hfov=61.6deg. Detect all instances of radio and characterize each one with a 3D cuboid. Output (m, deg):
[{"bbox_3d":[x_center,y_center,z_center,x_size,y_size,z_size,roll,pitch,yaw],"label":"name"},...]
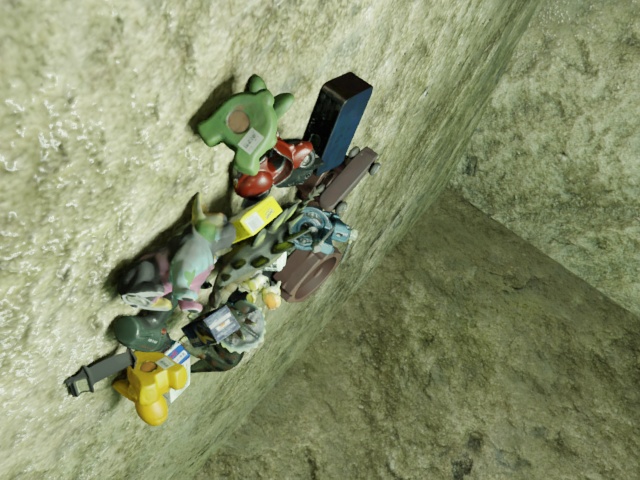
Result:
[{"bbox_3d":[0.031,-0.266,1.260,0.131,0.073,0.229,-36,156,-46],"label":"radio"}]

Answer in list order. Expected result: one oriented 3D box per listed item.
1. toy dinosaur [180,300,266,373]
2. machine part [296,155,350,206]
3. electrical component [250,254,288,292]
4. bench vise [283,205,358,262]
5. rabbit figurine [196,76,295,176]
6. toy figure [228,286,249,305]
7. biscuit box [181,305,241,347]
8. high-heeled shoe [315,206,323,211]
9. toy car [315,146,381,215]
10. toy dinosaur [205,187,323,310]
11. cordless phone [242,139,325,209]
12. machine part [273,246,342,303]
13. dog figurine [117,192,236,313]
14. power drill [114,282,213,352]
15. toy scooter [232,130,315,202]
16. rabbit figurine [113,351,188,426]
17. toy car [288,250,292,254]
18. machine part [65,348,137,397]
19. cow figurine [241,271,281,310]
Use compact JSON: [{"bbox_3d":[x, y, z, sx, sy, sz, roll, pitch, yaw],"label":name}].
[{"bbox_3d":[-0.258,0.272,1.407,0.131,0.192,0.404,-35,156,-44],"label":"toy dinosaur"},{"bbox_3d":[0.008,-0.169,1.449,0.179,0.056,0.179,-46,164,-17],"label":"machine part"},{"bbox_3d":[-0.153,0.075,1.527,0.115,0.058,0.134,-39,161,-48],"label":"electrical component"},{"bbox_3d":[0.002,-0.014,1.387,0.128,0.223,0.241,-60,-164,14],"label":"bench vise"},{"bbox_3d":[-0.123,-0.201,0.923,0.159,0.121,0.170,-60,-177,3],"label":"rabbit figurine"},{"bbox_3d":[-0.243,0.194,1.491,0.089,0.082,0.180,-32,162,-28],"label":"toy figure"},{"bbox_3d":[-0.245,0.193,1.182,0.063,0.059,0.203,-34,-177,-31],"label":"biscuit box"},{"bbox_3d":[-0.042,-0.022,1.604,0.145,0.086,0.248,-28,149,-49],"label":"high-heeled shoe"},{"bbox_3d":[0.073,-0.155,1.393,0.202,0.089,0.053,-49,162,-8],"label":"toy car"},{"bbox_3d":[-0.119,0.004,1.198,0.199,0.105,0.471,-28,-163,32],"label":"toy dinosaur"},{"bbox_3d":[-0.091,-0.137,1.214,0.184,0.089,0.146,-47,170,28],"label":"cordless phone"},{"bbox_3d":[-0.039,0.086,1.583,0.201,0.087,0.201,-48,162,10],"label":"machine part"},{"bbox_3d":[-0.261,0.020,0.999,0.108,0.192,0.219,90,6,-62],"label":"dog figurine"},{"bbox_3d":[-0.329,0.151,1.151,0.207,0.086,0.232,-46,166,1],"label":"power drill"},{"bbox_3d":[-0.103,-0.155,1.057,0.184,0.075,0.135,-31,153,4],"label":"toy scooter"},{"bbox_3d":[-0.397,0.347,1.227,0.122,0.163,0.173,-37,137,-50],"label":"rabbit figurine"},{"bbox_3d":[-0.097,0.064,1.681,0.073,0.056,0.201,-53,168,-24],"label":"toy car"},{"bbox_3d":[-0.447,0.271,1.103,0.139,0.039,0.084,-27,146,-28],"label":"machine part"},{"bbox_3d":[-0.156,0.116,1.395,0.098,0.167,0.068,-28,147,-54],"label":"cow figurine"}]
